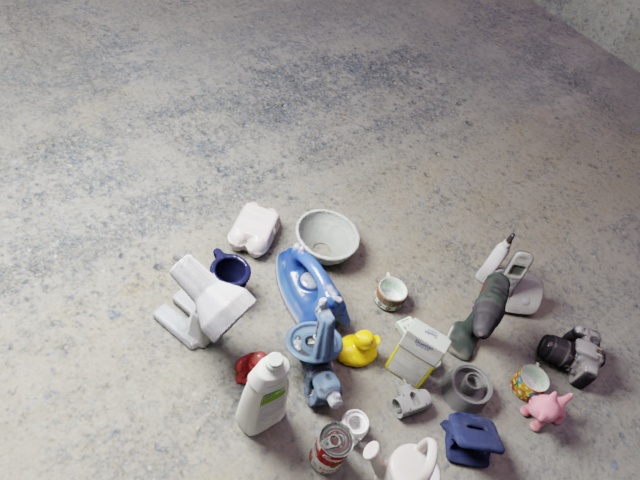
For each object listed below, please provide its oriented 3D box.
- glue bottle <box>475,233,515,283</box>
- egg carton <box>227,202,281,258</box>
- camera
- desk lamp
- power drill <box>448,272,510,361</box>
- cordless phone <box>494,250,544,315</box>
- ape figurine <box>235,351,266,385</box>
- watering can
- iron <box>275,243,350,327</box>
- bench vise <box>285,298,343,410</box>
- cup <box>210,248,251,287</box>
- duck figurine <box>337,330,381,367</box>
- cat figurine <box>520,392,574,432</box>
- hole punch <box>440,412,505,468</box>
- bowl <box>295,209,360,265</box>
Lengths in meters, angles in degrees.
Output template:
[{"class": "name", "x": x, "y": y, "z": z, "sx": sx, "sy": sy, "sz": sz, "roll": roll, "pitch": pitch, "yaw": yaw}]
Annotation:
[{"class": "glue bottle", "x": 0.466, "y": 0.039, "z": 1.496, "sx": 0.037, "sy": 0.173, "sz": 0.078, "roll": 35, "pitch": 50, "yaw": 14}, {"class": "egg carton", "x": -0.162, "y": -0.026, "z": 1.431, "sx": 0.107, "sy": 0.069, "sz": 0.150, "roll": 20, "pitch": 48, "yaw": 0}, {"class": "camera", "x": 0.612, "y": 0.266, "z": 1.398, "sx": 0.136, "sy": 0.101, "sz": 0.143, "roll": 23, "pitch": 48, "yaw": 3}, {"class": "desk lamp", "x": -0.240, "y": 0.136, "z": 1.173, "sx": 0.203, "sy": 0.213, "sz": 0.118, "roll": 35, "pitch": 50, "yaw": 14}, {"class": "power drill", "x": 0.365, "y": 0.186, "z": 1.317, "sx": 0.075, "sy": 0.208, "sz": 0.230, "roll": 29, "pitch": 49, "yaw": 9}, {"class": "cordless phone", "x": 0.513, "y": 0.104, "z": 1.448, "sx": 0.148, "sy": 0.185, "sz": 0.094, "roll": 8, "pitch": 49, "yaw": -10}, {"class": "ape figurine", "x": -0.132, "y": 0.260, "z": 1.183, "sx": 0.077, "sy": 0.092, "sz": 0.076, "roll": 40, "pitch": 51, "yaw": 17}, {"class": "watering can", "x": 0.164, "y": 0.431, "z": 1.060, "sx": 0.173, "sy": 0.194, "sz": 0.101, "roll": 7, "pitch": 49, "yaw": -11}, {"class": "iron", "x": -0.026, "y": 0.091, "z": 1.325, "sx": 0.119, "sy": 0.141, "sz": 0.257, "roll": -19, "pitch": 59, "yaw": -29}, {"class": "bench vise", "x": 0.014, "y": 0.228, "z": 1.169, "sx": 0.122, "sy": 0.220, "sz": 0.207, "roll": -25, "pitch": 62, "yaw": -32}, {"class": "cup", "x": -0.215, "y": 0.084, "z": 1.305, "sx": 0.092, "sy": 0.095, "sz": 0.117, "roll": -22, "pitch": 60, "yaw": -31}, {"class": "duck figurine", "x": 0.086, "y": 0.233, "z": 1.276, "sx": 0.105, "sy": 0.086, "sz": 0.077, "roll": 2, "pitch": 50, "yaw": -15}, {"class": "cat figurine", "x": 0.507, "y": 0.370, "z": 1.266, "sx": 0.128, "sy": 0.118, "sz": 0.067, "roll": -11, "pitch": 55, "yaw": -25}, {"class": "hole punch", "x": 0.317, "y": 0.408, "z": 1.194, "sx": 0.109, "sy": 0.091, "sz": 0.101, "roll": 11, "pitch": 49, "yaw": -7}, {"class": "bowl", "x": 0.013, "y": 0.005, "z": 1.454, "sx": 0.167, "sy": 0.075, "sz": 0.167, "roll": 9, "pitch": 49, "yaw": -10}]
